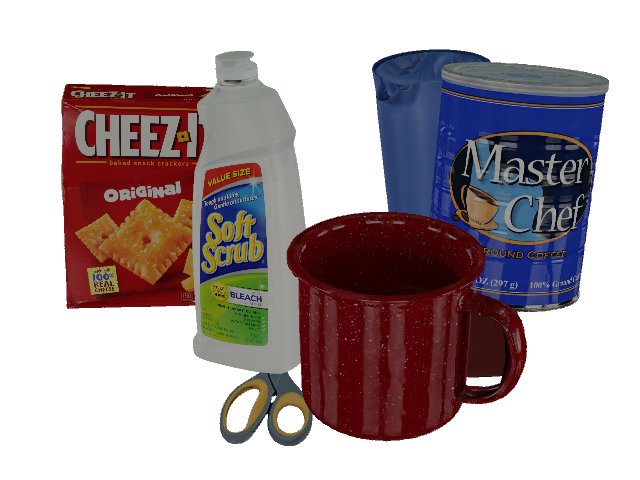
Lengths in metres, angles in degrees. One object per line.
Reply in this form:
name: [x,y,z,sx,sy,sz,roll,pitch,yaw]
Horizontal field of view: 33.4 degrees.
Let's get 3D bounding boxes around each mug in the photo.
mug: [0.042,0.044,0.509,0.117,0.081,0.093,12,28,24]

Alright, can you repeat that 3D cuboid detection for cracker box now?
cracker box: [-0.169,-0.041,1.051,0.164,0.214,0.072,0,21,-10]

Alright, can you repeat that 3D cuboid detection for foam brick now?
foam brick: [0.139,0.077,0.955,0.051,0.078,0.053,-2,18,-20]

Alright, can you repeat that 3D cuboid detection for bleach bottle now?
bleach bottle: [-0.062,-0.022,0.837,0.103,0.251,0.068,9,26,28]

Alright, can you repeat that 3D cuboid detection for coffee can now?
coffee can: [0.122,-0.037,0.680,0.103,0.140,0.103,3,16,-1]

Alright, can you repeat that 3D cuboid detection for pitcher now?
pitcher: [0.141,-0.100,1.265,0.149,0.243,0.145,-4,25,1]

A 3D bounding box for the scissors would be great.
scissors: [-0.027,0.127,1.053,0.096,0.016,0.201,20,50,19]
